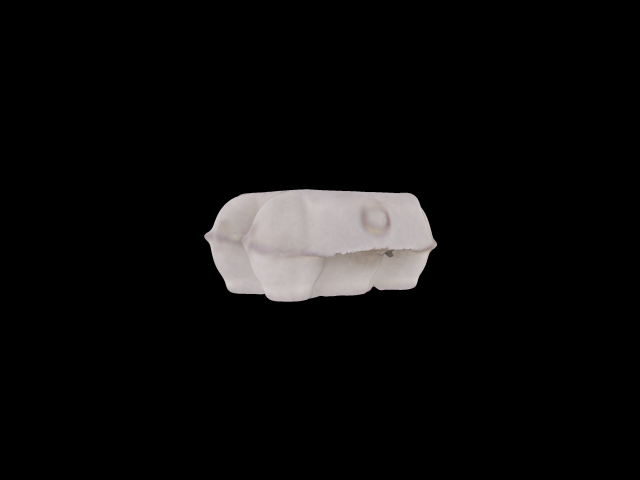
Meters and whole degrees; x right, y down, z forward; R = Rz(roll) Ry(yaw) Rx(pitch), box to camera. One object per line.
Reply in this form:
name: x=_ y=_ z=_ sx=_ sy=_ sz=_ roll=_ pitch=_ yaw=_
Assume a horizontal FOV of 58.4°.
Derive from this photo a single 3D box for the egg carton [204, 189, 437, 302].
egg carton: x=0.004 y=0.001 z=0.400 sx=0.151 sy=0.069 sz=0.107 roll=-2 pitch=3 yaw=-40
